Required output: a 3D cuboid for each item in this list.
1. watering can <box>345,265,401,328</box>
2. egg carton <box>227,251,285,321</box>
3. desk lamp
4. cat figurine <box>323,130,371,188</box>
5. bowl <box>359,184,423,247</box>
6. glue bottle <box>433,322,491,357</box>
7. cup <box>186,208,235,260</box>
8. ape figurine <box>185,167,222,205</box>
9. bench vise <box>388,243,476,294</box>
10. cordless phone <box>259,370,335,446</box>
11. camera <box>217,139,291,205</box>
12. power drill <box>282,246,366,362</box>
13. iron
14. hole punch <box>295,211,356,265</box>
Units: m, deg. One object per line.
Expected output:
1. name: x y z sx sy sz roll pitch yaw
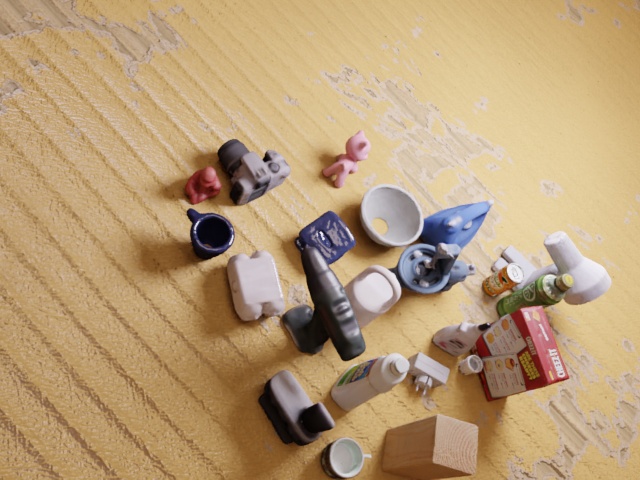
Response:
1. watering can: 0.105 0.121 1.222 0.101 0.193 0.173 32 58 -5
2. egg carton: -0.137 0.096 1.207 0.107 0.069 0.150 -8 69 -25
3. desk lamp: 0.578 0.077 1.429 0.203 0.213 0.118 44 58 3
4. cat figurine: 0.078 -0.208 1.414 0.067 0.117 0.128 39 58 -1
5. bowl: 0.163 -0.049 1.399 0.168 0.074 0.167 9 63 -18
6. glue bottle: 0.327 0.213 1.283 0.078 0.173 0.037 29 58 -7
7. cup: -0.241 -0.007 1.198 0.118 0.094 0.092 44 58 3
8. ape figurine: -0.252 -0.128 1.253 0.078 0.092 0.076 12 62 -17
9. bench vise: 0.274 0.049 1.312 0.208 0.219 0.121 -17 73 -28
10. cordless phone: -0.033 0.308 1.080 0.094 0.184 0.147 -33 81 -31
11. camera: -0.158 -0.174 1.309 0.143 0.100 0.137 -32 81 -31
12. power drill: -0.002 0.146 1.157 0.076 0.208 0.229 -25 77 -30
13. iron: 0.363 -0.053 1.444 0.259 0.141 0.118 -28 79 -31
14. hole punch: 0.012 0.005 1.300 0.101 0.091 0.108 -33 81 -31
